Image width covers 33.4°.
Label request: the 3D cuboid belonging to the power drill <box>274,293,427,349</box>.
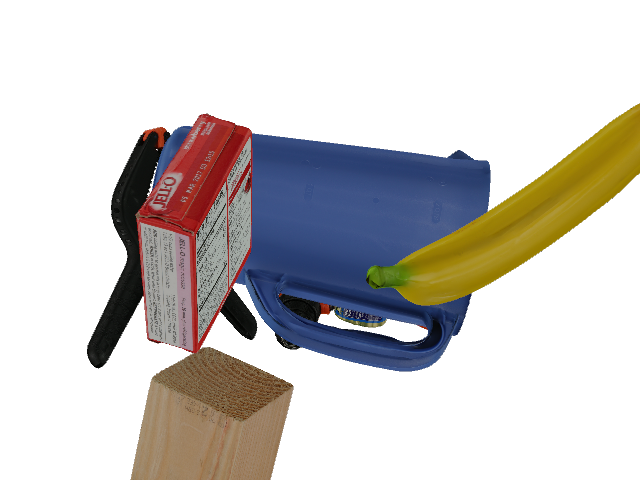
[{"bbox_3d":[0.043,0.068,1.236,0.188,0.057,0.184,0,28,6],"label":"power drill"}]

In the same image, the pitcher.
[{"bbox_3d":[-0.002,-0.005,0.793,0.243,0.145,0.149,10,16,2],"label":"pitcher"}]

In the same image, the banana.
[{"bbox_3d":[0.118,-0.015,0.592,0.198,0.037,0.069,-33,-14,-1],"label":"banana"}]

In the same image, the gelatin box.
[{"bbox_3d":[-0.058,-0.003,0.504,0.030,0.089,0.073,15,48,10],"label":"gelatin box"}]

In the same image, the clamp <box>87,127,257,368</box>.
[{"bbox_3d":[-0.130,0.005,0.957,0.164,0.210,0.036,1,-1,-34],"label":"clamp"}]

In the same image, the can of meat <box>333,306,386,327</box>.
[{"bbox_3d":[0.047,0.025,1.038,0.057,0.084,0.102,9,25,5],"label":"can of meat"}]

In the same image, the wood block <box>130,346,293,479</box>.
[{"bbox_3d":[-0.101,0.207,0.896,0.090,0.206,0.090,21,21,20],"label":"wood block"}]
